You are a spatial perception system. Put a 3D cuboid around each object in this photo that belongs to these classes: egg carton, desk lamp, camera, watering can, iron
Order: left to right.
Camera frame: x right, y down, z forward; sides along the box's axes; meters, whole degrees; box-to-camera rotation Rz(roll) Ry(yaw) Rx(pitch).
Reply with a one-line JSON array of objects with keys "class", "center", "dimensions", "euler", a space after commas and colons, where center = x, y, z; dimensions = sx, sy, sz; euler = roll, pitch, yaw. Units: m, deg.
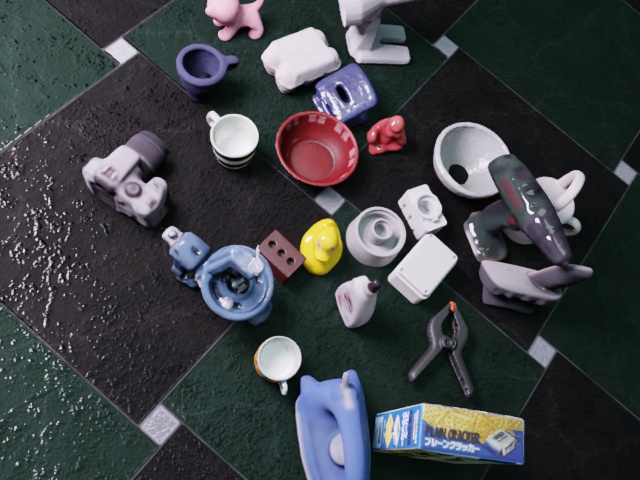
[{"class": "camera", "center": [-0.311, -0.118, 0.983], "dimensions": [0.143, 0.100, 0.137], "euler": [33, 66, 0]}, {"class": "egg carton", "center": [-0.038, -0.365, 1.163], "dimensions": [0.150, 0.069, 0.107], "euler": [-30, 79, -22]}, {"class": "iron", "center": [0.040, 0.329, 0.879], "dimensions": [0.119, 0.141, 0.258], "euler": [-4, 71, -15]}, {"class": "desk lamp", "center": [0.114, -0.466, 1.160], "dimensions": [0.203, 0.213, 0.118], "euler": [-3, 70, -15]}, {"class": "watering can", "center": [0.428, -0.073, 1.100], "dimensions": [0.173, 0.194, 0.101], "euler": [18, 66, -7]}]

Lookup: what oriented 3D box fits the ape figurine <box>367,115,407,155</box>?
[{"class": "ape figurine", "center": [0.139, -0.215, 1.138], "dimensions": [0.078, 0.092, 0.076], "euler": [26, 66, -3]}]

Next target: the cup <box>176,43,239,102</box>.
[{"class": "cup", "center": [-0.212, -0.310, 1.084], "dimensions": [0.118, 0.095, 0.091], "euler": [-18, 75, -20]}]

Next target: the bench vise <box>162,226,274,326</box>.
[{"class": "bench vise", "center": [-0.161, 0.050, 0.892], "dimensions": [0.207, 0.219, 0.121], "euler": [20, 66, -6]}]

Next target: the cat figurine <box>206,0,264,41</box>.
[{"class": "cat figurine", "center": [-0.171, -0.459, 1.139], "dimensions": [0.128, 0.117, 0.067], "euler": [-14, 73, -18]}]

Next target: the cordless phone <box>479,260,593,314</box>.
[{"class": "cordless phone", "center": [0.388, 0.065, 1.043], "dimensions": [0.148, 0.185, 0.094], "euler": [9, 68, -10]}]

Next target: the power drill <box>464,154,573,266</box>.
[{"class": "power drill", "center": [0.356, -0.032, 1.058], "dimensions": [0.076, 0.208, 0.229], "euler": [-14, 73, -18]}]

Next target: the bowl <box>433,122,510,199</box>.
[{"class": "bowl", "center": [0.298, -0.150, 1.162], "dimensions": [0.168, 0.074, 0.167], "euler": [5, 69, -12]}]

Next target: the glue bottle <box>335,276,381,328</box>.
[{"class": "glue bottle", "center": [0.069, 0.095, 0.958], "dimensions": [0.037, 0.173, 0.078], "euler": [-18, 75, -19]}]

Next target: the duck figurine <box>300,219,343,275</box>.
[{"class": "duck figurine", "center": [0.009, 0.004, 1.025], "dimensions": [0.077, 0.086, 0.104], "euler": [19, 66, -6]}]

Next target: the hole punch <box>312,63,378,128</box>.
[{"class": "hole punch", "center": [0.049, -0.280, 1.141], "dimensions": [0.101, 0.091, 0.108], "euler": [-24, 77, -21]}]
